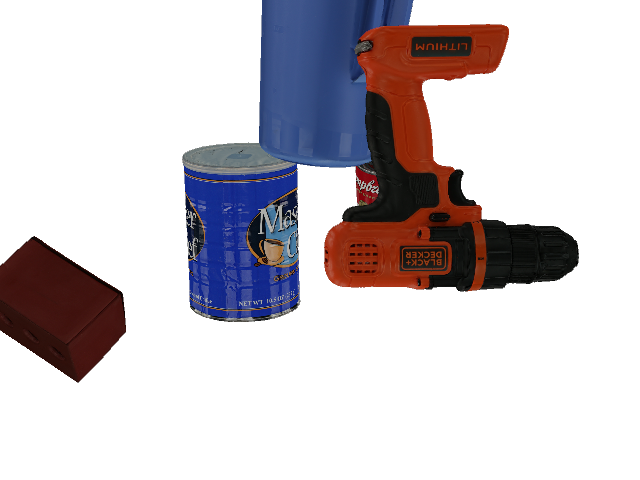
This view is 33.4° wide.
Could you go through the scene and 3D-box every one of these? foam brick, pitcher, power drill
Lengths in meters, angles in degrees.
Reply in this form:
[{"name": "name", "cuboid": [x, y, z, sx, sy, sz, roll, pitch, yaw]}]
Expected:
[{"name": "foam brick", "cuboid": [-0.175, 0.046, 0.705, 0.078, 0.051, 0.053, 30, -33, 16]}, {"name": "pitcher", "cuboid": [0.015, -0.187, 0.903, 0.145, 0.243, 0.149, 8, 17, 11]}, {"name": "power drill", "cuboid": [0.094, -0.057, 0.755, 0.184, 0.188, 0.057, -1, 4, -8]}]

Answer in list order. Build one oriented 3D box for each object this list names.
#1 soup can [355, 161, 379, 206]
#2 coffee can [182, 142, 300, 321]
[{"name": "soup can", "cuboid": [0.072, -0.048, 1.154, 0.068, 0.102, 0.068, -3, 36, 2]}, {"name": "coffee can", "cuboid": [-0.070, -0.010, 0.963, 0.103, 0.140, 0.103, -1, 17, 0]}]
